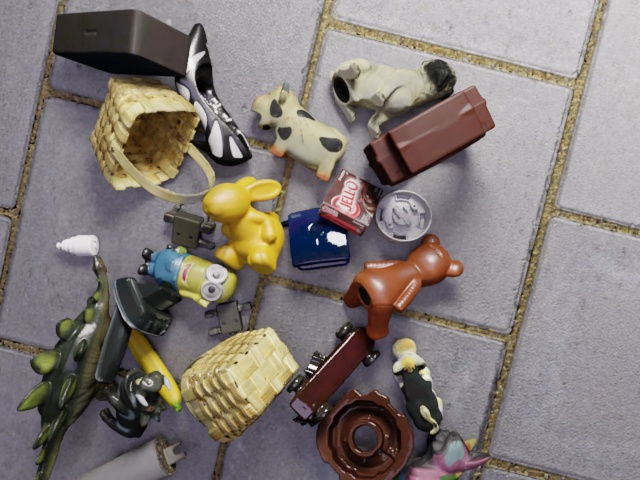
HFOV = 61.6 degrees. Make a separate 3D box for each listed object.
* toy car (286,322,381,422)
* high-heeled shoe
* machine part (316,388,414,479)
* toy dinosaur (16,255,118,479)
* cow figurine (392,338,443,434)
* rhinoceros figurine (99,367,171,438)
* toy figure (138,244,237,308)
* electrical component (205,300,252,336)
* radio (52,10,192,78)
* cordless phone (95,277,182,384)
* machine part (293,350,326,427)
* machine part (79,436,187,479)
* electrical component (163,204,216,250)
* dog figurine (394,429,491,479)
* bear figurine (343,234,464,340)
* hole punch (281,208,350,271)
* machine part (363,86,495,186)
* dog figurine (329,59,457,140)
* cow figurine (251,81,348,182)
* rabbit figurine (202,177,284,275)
[{"bbox_3d":[0.024,0.242,0.992,0.089,0.053,0.202,44,69,2],"label":"toy car"},{"bbox_3d":[-0.184,-0.263,0.986,0.145,0.086,0.248,9,103,8],"label":"high-heeled shoe"},{"bbox_3d":[0.086,0.367,0.994,0.179,0.056,0.179,-4,71,13],"label":"machine part"},{"bbox_3d":[-0.449,0.258,0.960,0.105,0.198,0.471,11,91,4],"label":"toy dinosaur"},{"bbox_3d":[0.176,0.269,0.994,0.068,0.098,0.167,-22,92,8],"label":"cow figurine"},{"bbox_3d":[-0.335,0.297,0.977,0.112,0.073,0.190,45,128,17],"label":"rhinoceros figurine"},{"bbox_3d":[-0.243,0.062,1.006,0.180,0.089,0.082,15,107,9],"label":"toy figure"},{"bbox_3d":[-0.173,0.151,1.035,0.094,0.021,0.063,-13,92,1],"label":"electrical component"},{"bbox_3d":[-0.340,-0.335,0.927,0.230,0.131,0.073,14,96,33],"label":"radio"},{"bbox_3d":[-0.331,0.168,0.959,0.089,0.146,0.184,12,75,10],"label":"cordless phone"},{"bbox_3d":[-0.004,0.289,1.026,0.084,0.039,0.139,24,83,-5],"label":"machine part"},{"bbox_3d":[-0.367,0.447,1.024,0.243,0.079,0.079,-27,91,4],"label":"machine part"},{"bbox_3d":[-0.245,-0.028,1.021,0.102,0.045,0.078,11,121,4],"label":"electrical component"},{"bbox_3d":[0.223,0.461,0.997,0.219,0.108,0.191,-32,92,-1],"label":"dog figurine"},{"bbox_3d":[0.155,0.077,0.993,0.196,0.131,0.120,-22,54,-26],"label":"bear figurine"},{"bbox_3d":[-0.002,-0.003,0.994,0.142,0.092,0.115,-8,88,5],"label":"hole punch"},{"bbox_3d":[0.182,-0.171,0.925,0.201,0.201,0.087,-30,94,2],"label":"machine part"},{"bbox_3d":[0.134,-0.293,0.988,0.190,0.121,0.172,-32,72,-23],"label":"dog figurine"},{"bbox_3d":[-0.040,-0.205,0.988,0.195,0.085,0.127,30,99,3],"label":"cow figurine"},{"bbox_3d":[-0.131,-0.041,0.948,0.122,0.173,0.162,14,66,42],"label":"rabbit figurine"}]
